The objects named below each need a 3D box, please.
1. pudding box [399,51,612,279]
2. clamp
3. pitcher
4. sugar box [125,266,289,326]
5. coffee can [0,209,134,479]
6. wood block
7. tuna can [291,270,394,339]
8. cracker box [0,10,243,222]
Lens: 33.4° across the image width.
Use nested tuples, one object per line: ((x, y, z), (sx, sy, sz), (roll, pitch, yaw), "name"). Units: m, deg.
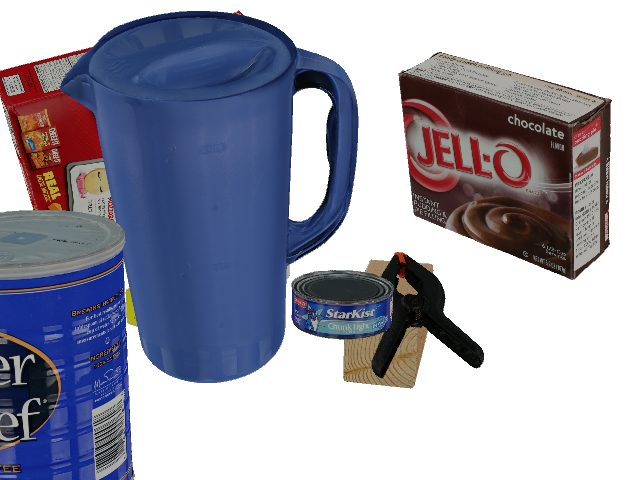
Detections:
((0.095, -0.042, 0.556), (0.114, 0.090, 0.039), (23, 46, 40), "pudding box")
((0.114, 0.082, 1.177), (0.120, 0.171, 0.039), (5, -43, -5), "clamp")
((-0.070, -0.024, 0.731), (0.149, 0.243, 0.144), (26, 43, 32), "pitcher")
((-0.114, 0.044, 1.117), (0.093, 0.048, 0.176), (15, 31, 24), "sugar box")
((-0.151, 0.064, 0.555), (0.103, 0.140, 0.103), (0, 16, 0), "coffee can")
((0.092, 0.103, 1.386), (0.091, 0.090, 0.206), (5, 20, 10), "wood block")
((0.018, 0.053, 0.892), (0.086, 0.034, 0.086), (1, 16, -1), "tuna can")
((-0.149, -0.089, 0.911), (0.213, 0.164, 0.072), (-18, 43, -15), "cracker box")
